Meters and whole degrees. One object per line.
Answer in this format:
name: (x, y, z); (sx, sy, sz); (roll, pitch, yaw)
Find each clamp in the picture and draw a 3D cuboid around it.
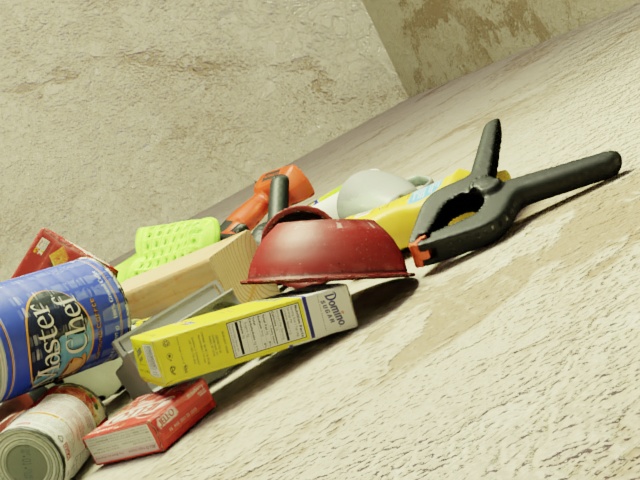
clamp: (-0.041, 0.009, 1.316); (0.039, 0.120, 0.171); (-26, 28, 37)
clamp: (0.157, -0.047, 1.016); (0.209, 0.036, 0.165); (-34, 34, -17)

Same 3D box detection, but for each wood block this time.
wood block: (-0.160, 0.073, 1.231); (0.206, 0.090, 0.090); (-21, 10, 33)

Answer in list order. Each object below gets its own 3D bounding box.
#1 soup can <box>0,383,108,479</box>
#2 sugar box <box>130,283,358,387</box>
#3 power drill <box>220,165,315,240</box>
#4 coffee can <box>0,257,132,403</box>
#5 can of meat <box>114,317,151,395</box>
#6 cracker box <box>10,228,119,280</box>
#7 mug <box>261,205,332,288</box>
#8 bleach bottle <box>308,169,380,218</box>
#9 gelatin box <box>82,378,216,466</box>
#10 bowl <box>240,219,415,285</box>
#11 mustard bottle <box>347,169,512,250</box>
soup can: (-0.227, 0.169, 0.896); (0.068, 0.068, 0.102); (-25, 8, 13)
sugar box: (-0.066, 0.078, 0.917); (0.176, 0.048, 0.093); (-18, 4, -21)
power drill: (-0.095, -0.023, 1.410); (0.187, 0.057, 0.185); (-42, 16, -27)
coffee can: (-0.255, 0.081, 0.954); (0.103, 0.103, 0.140); (-20, 0, 43)
can of meat: (-0.180, 0.116, 1.143); (0.084, 0.057, 0.102); (-19, 11, 32)
cracker box: (-0.319, 0.083, 1.261); (0.164, 0.072, 0.214); (-60, -2, -6)
mug: (-0.008, 0.001, 1.215); (0.117, 0.093, 0.081); (-20, 3, 2)
bleach bottle: (-0.022, -0.014, 1.457); (0.251, 0.068, 0.102); (-25, 7, 28)
gelatin box: (-0.140, 0.149, 0.878); (0.089, 0.030, 0.073); (-21, 9, 38)
bowl: (0.006, 0.011, 0.980); (0.162, 0.055, 0.162); (-2, -2, 0)
mustard bottle: (0.110, -0.028, 1.111); (0.192, 0.058, 0.096); (-24, 2, 23)
